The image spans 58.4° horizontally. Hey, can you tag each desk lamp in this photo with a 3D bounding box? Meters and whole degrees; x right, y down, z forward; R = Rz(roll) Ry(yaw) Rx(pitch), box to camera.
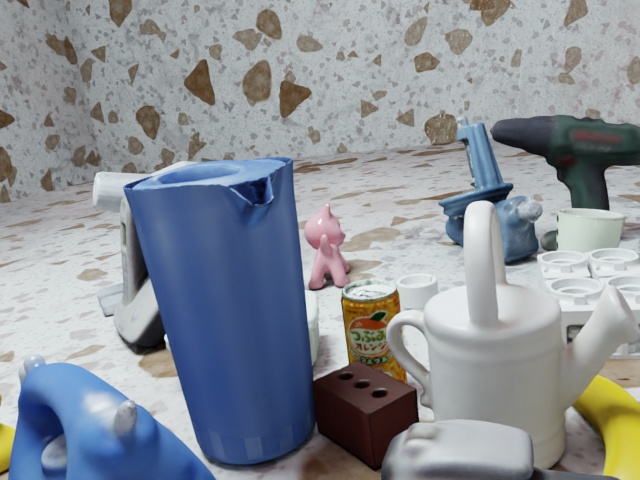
[{"bbox_3d":[-0.268,-0.013,0.916,0.204,0.214,0.117,-15,16,-25],"label":"desk lamp"}]

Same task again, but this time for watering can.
[{"bbox_3d":[0.137,0.065,0.430,0.172,0.194,0.101,-7,14,3],"label":"watering can"}]

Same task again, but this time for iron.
[{"bbox_3d":[-0.168,0.143,0.395,0.257,0.141,0.119,7,20,45],"label":"iron"}]

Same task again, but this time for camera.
[{"bbox_3d":[0.099,0.154,0.290,0.136,0.101,0.143,-3,15,19],"label":"camera"}]

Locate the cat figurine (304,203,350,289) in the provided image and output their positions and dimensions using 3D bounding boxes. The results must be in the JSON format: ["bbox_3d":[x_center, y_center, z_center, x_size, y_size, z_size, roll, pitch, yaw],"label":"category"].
[{"bbox_3d":[0.008,0.003,0.899,0.067,0.118,0.128,-7,14,2],"label":"cat figurine"}]

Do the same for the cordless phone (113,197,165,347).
[{"bbox_3d":[-0.235,0.037,0.757,0.094,0.185,0.147,-17,17,-31],"label":"cordless phone"}]

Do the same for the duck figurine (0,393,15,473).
[{"bbox_3d":[-0.325,0.165,0.507,0.104,0.086,0.077,-9,14,-4],"label":"duck figurine"}]

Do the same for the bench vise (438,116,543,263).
[{"bbox_3d":[0.272,-0.085,0.897,0.122,0.220,0.206,-18,18,-36],"label":"bench vise"}]

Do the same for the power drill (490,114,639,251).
[{"bbox_3d":[0.386,-0.092,0.885,0.229,0.208,0.076,-4,15,16],"label":"power drill"}]
